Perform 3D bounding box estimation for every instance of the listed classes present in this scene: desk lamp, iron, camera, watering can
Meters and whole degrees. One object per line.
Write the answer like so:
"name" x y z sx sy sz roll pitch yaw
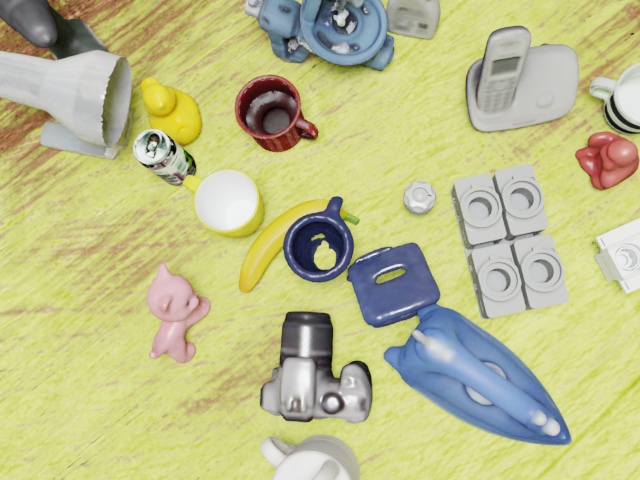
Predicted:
"desk lamp" -0.337 -0.185 0.784 0.203 0.213 0.118 10 82 9
"iron" 0.208 0.177 0.694 0.258 0.141 0.119 33 86 11
"camera" -0.003 0.163 0.743 0.143 0.101 0.137 1 81 7
"watering can" -0.001 0.300 0.672 0.172 0.194 0.101 17 83 10

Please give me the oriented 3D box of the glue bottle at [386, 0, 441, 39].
"glue bottle" 0.127 -0.334 0.773 0.078 0.173 0.037 15 83 10

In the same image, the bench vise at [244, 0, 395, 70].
"bench vise" -0.006 -0.296 0.759 0.207 0.220 0.121 -3 80 7

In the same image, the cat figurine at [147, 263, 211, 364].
"cat figurine" -0.201 0.100 0.769 0.067 0.118 0.128 14 83 9

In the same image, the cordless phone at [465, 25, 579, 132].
"cordless phone" 0.265 -0.216 0.731 0.147 0.185 0.094 -12 79 5

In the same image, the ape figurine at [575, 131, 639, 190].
"ape figurine" 0.382 -0.107 0.746 0.076 0.092 0.078 13 82 9

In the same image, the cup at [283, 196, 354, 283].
"cup" 0.007 0.003 0.772 0.091 0.095 0.118 19 83 10

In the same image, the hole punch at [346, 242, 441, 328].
"hole punch" 0.093 0.058 0.754 0.108 0.091 0.101 -22 79 3

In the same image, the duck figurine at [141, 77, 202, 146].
"duck figurine" -0.224 -0.192 0.837 0.077 0.086 0.104 -36 78 0

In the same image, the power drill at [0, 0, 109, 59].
"power drill" -0.394 -0.316 0.816 0.075 0.208 0.229 -42 78 -1
